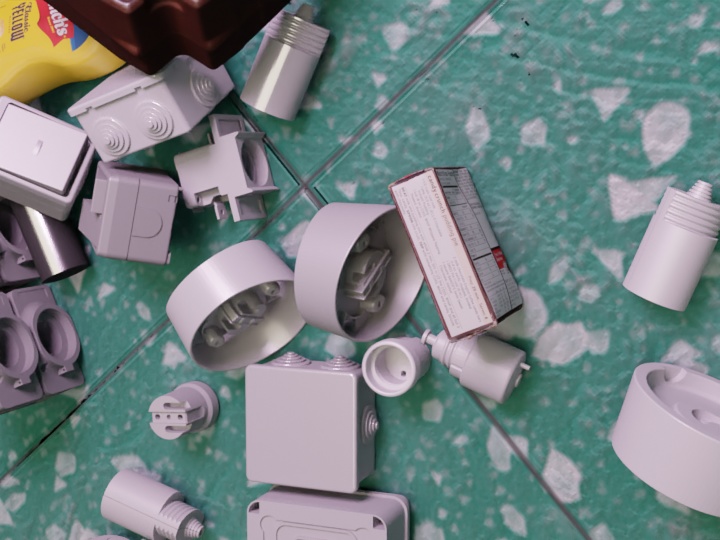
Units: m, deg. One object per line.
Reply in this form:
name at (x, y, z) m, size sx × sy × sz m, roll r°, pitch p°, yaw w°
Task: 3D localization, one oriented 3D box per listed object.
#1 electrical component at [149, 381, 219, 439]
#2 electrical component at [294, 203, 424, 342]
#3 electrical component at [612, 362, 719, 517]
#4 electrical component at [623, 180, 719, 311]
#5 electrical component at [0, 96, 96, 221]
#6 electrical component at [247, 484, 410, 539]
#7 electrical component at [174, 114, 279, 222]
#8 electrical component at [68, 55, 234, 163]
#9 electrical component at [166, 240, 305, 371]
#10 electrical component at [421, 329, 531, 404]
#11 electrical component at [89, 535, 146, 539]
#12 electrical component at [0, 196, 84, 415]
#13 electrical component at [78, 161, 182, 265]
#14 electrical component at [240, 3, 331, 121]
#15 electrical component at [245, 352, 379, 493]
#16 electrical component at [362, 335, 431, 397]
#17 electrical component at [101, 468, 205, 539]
electrical component at (-0.139, 0.111, 0.842) m, size 0.040 × 0.046 × 0.040 m, roll 2°, pitch 96°, yaw 22°
electrical component at (0.000, 0.000, 0.751) m, size 0.064 × 0.099 × 0.099 m, roll 11°, pitch 99°, yaw 26°
electrical component at (0.211, 0.111, 0.675) m, size 0.108 × 0.108 × 0.060 m, roll 26°, pitch 110°, yaw 17°
electrical component at (0.207, -0.019, 0.695) m, size 0.043 × 0.043 × 0.081 m, roll 25°, pitch 104°, yaw 17°
electrical component at (-0.258, -0.089, 0.831) m, size 0.096 × 0.061 × 0.061 m, roll 23°, pitch 71°, yaw -14°
electrical component at (-0.022, 0.204, 0.800) m, size 0.113 × 0.057 × 0.078 m, roll 2°, pitch 96°, yaw 21°
electrical component at (-0.103, -0.074, 0.812) m, size 0.064 × 0.042 × 0.081 m, roll -14°, pitch 90°, yaw 24°
electrical component at (-0.151, -0.127, 0.793) m, size 0.100 × 0.099 × 0.048 m, roll -15°, pitch 115°, yaw 28°
electrical component at (-0.090, 0.027, 0.790) m, size 0.099 × 0.099 × 0.064 m, roll -44°, pitch 73°, yaw 19°
electrical component at (0.080, 0.063, 0.755) m, size 0.078 × 0.040 × 0.040 m, roll 25°, pitch 104°, yaw 18°
electrical component at (-0.164, 0.244, 0.852) m, size 0.138 × 0.052 × 0.073 m, roll 18°, pitch 120°, yaw 19°
electrical component at (-0.300, 0.021, 0.865) m, size 0.060 × 0.105 × 0.186 m, roll -22°, pitch 87°, yaw 22°
electrical component at (-0.178, -0.046, 0.819) m, size 0.061 × 0.096 × 0.061 m, roll 8°, pitch 101°, yaw -21°
electrical component at (-0.053, -0.155, 0.783) m, size 0.043 × 0.043 × 0.081 m, roll 28°, pitch 105°, yaw 17°
electrical component at (-0.035, 0.112, 0.800) m, size 0.100 × 0.048 × 0.099 m, roll 2°, pitch 96°, yaw 21°
electrical component at (0.028, 0.067, 0.772) m, size 0.040 × 0.046 × 0.040 m, roll 2°, pitch 97°, yaw 21°
electrical component at (-0.161, 0.194, 0.861) m, size 0.081 × 0.043 × 0.043 m, roll 19°, pitch 102°, yaw 19°
